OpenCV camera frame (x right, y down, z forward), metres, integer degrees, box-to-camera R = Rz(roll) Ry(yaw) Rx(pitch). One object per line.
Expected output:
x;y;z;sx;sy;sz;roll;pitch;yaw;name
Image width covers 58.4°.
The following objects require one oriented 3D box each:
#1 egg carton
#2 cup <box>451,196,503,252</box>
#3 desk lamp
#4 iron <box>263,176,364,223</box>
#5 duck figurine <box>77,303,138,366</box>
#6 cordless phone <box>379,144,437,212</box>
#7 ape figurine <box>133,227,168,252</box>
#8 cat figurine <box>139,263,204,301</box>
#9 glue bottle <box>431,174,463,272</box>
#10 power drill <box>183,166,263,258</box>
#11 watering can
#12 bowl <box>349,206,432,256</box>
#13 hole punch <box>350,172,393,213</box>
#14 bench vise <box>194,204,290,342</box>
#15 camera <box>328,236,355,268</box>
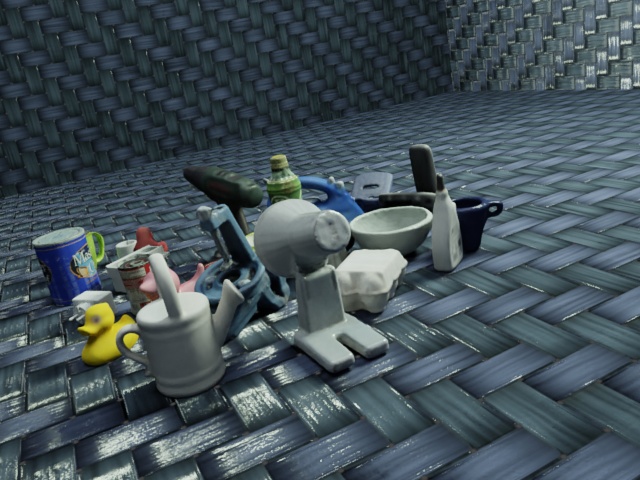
0.083;0.065;0.970;0.107;0.069;0.150;-1;21;25;egg carton
0.292;-0.029;1.097;0.117;0.095;0.091;-7;19;9;cup
-0.002;0.050;0.834;0.118;0.214;0.202;-19;21;-25;desk lamp
-0.016;-0.091;1.368;0.257;0.141;0.119;-5;19;15;iron
-0.352;0.144;0.941;0.077;0.086;0.105;1;22;30;duck figurine
0.199;-0.121;1.274;0.147;0.185;0.094;1;22;30;cordless phone
-0.405;0.013;1.346;0.077;0.092;0.076;-5;19;14;ape figurine
-0.258;0.084;1.019;0.128;0.118;0.067;-21;21;-29;cat figurine
0.224;-0.035;1.026;0.037;0.173;0.078;2;22;33;glue bottle
-0.212;-0.064;1.286;0.228;0.209;0.076;6;25;40;power drill
-0.194;0.107;0.798;0.173;0.194;0.100;-25;24;-37;watering can
0.145;-0.009;1.146;0.167;0.075;0.167;-9;19;3;bowl
0.134;-0.117;1.444;0.108;0.091;0.101;-3;20;19;hole punch
-0.139;0.031;0.951;0.121;0.220;0.207;-5;20;17;bench vise
0.010;0.004;1.138;0.137;0.101;0.142;-23;22;-33;camera
